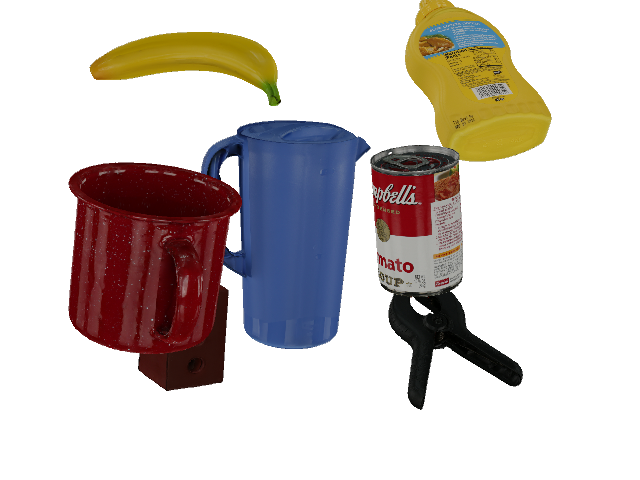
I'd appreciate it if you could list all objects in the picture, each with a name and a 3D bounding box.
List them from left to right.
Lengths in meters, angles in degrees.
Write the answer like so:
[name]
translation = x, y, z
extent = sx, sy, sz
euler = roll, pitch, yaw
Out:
[mug]
translation = -0.089, 0.014, 0.577
extent = 0.093, 0.081, 0.117
euler = -2, 23, -29
[foam brick]
translation = -0.108, 0.070, 0.836
extent = 0.052, 0.078, 0.051
euler = -4, 14, -34
[banana]
translation = -0.120, -0.170, 1.009
extent = 0.198, 0.037, 0.069
euler = 9, 45, 19
[pitcher]
translation = -0.039, -0.008, 1.179
extent = 0.149, 0.243, 0.144
euler = 9, 17, 22
[soup can]
translation = 0.075, -0.016, 0.826
extent = 0.068, 0.102, 0.068
euler = -4, 21, 1
[clamp]
translation = 0.129, 0.096, 1.084
extent = 0.120, 0.171, 0.039
euler = 0, -44, -16
[mustard bottle]
translation = 0.130, -0.158, 0.975
extent = 0.096, 0.192, 0.058
euler = -11, -37, -11
